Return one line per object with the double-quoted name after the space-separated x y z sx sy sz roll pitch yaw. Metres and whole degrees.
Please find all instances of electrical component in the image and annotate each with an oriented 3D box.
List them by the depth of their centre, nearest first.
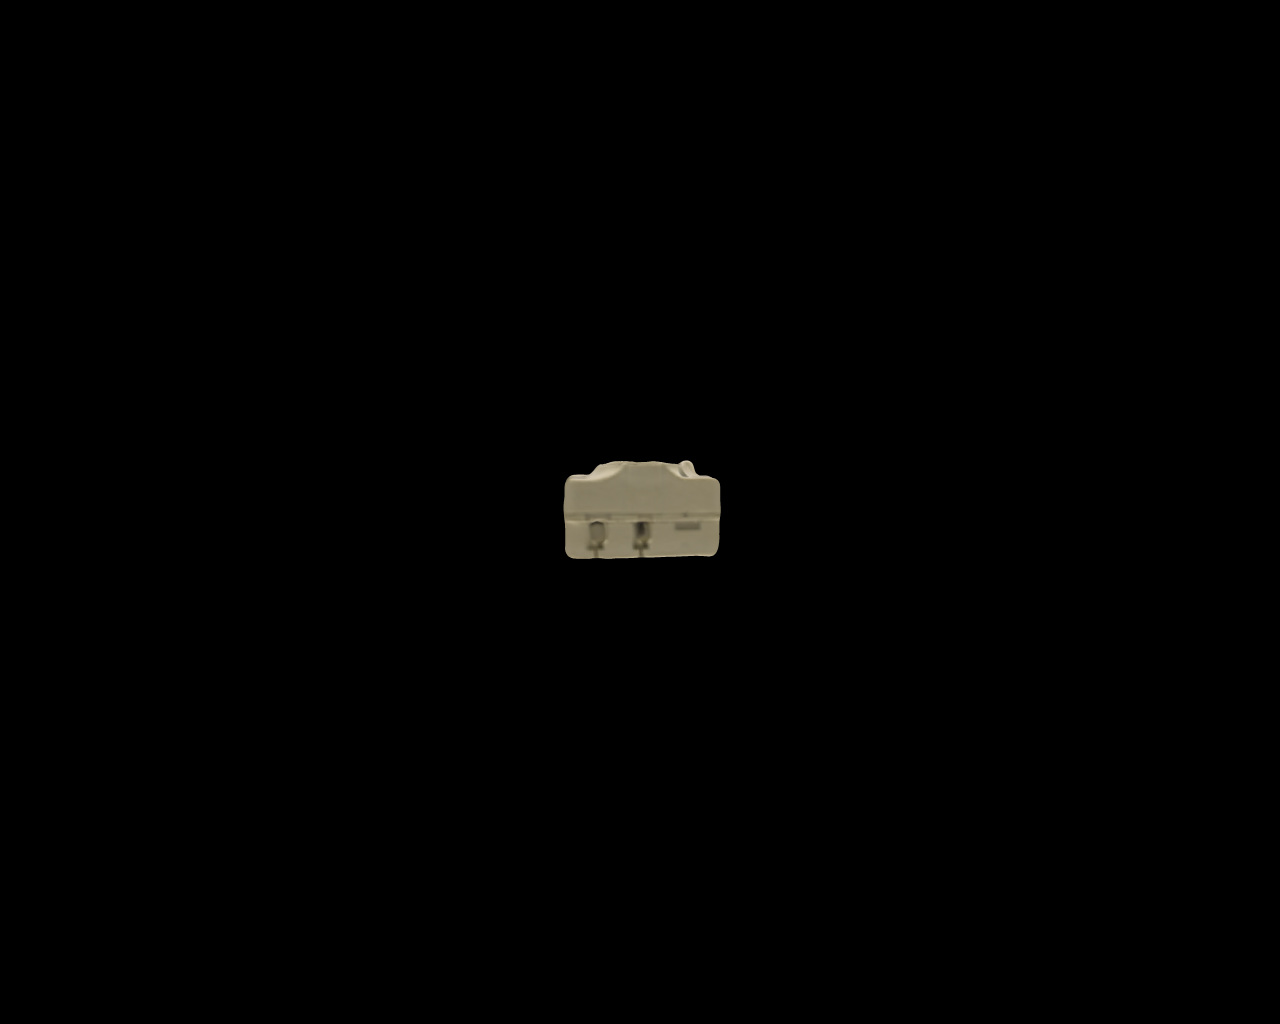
0.001 -0.003 0.650 0.089 0.055 0.050 0 4 -2 "electrical component"
